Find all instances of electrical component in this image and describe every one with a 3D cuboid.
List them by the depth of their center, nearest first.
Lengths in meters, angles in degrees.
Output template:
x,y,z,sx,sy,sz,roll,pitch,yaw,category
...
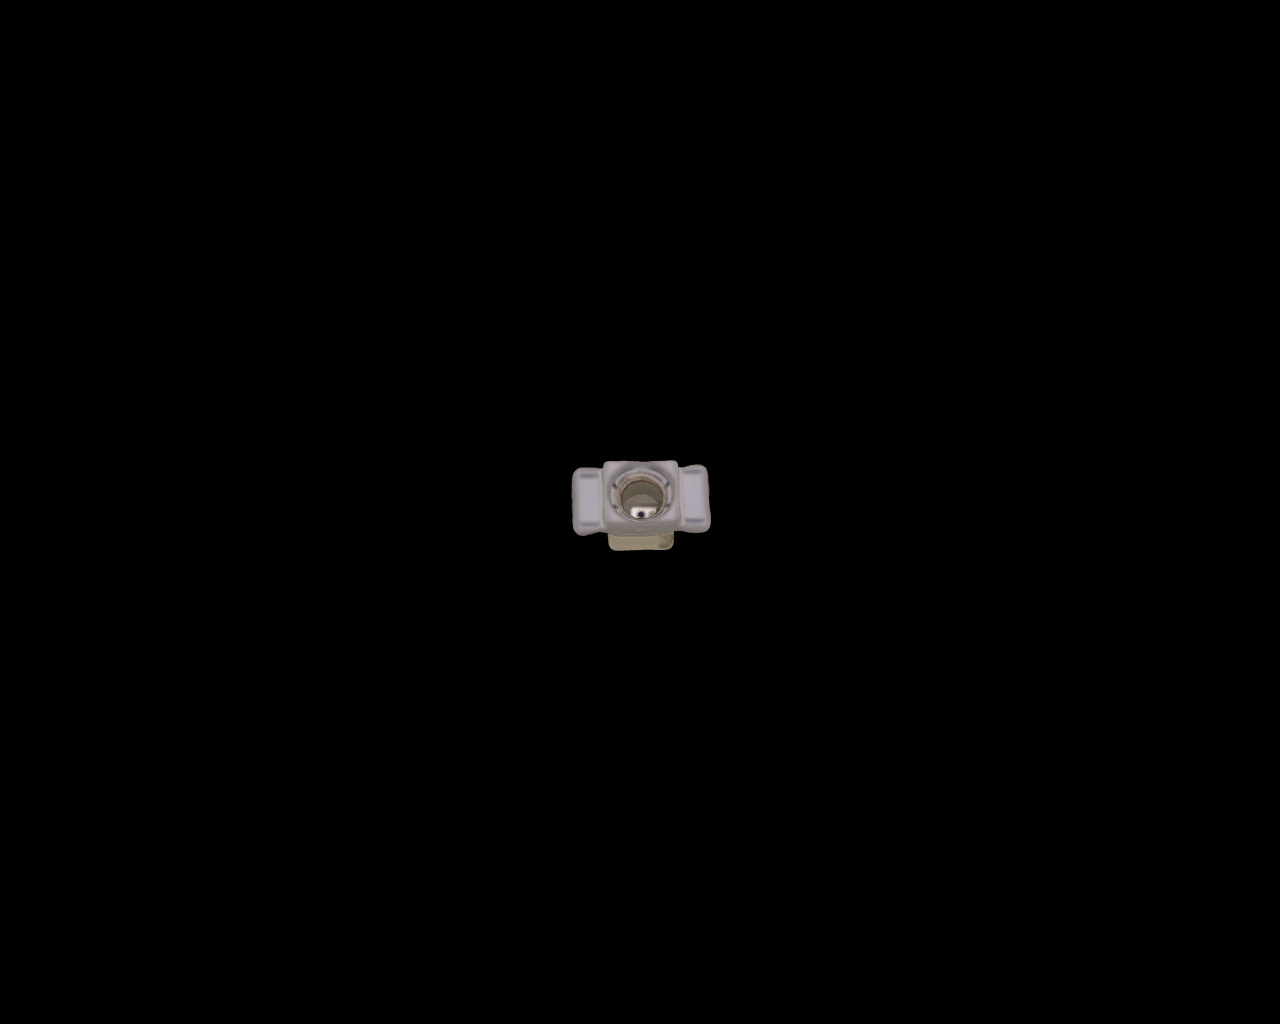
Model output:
x,y,z,sx,sy,sz,roll,pitch,yaw,category
0.001,-0.003,0.650,0.081,0.042,0.063,0,-21,0,electrical component
